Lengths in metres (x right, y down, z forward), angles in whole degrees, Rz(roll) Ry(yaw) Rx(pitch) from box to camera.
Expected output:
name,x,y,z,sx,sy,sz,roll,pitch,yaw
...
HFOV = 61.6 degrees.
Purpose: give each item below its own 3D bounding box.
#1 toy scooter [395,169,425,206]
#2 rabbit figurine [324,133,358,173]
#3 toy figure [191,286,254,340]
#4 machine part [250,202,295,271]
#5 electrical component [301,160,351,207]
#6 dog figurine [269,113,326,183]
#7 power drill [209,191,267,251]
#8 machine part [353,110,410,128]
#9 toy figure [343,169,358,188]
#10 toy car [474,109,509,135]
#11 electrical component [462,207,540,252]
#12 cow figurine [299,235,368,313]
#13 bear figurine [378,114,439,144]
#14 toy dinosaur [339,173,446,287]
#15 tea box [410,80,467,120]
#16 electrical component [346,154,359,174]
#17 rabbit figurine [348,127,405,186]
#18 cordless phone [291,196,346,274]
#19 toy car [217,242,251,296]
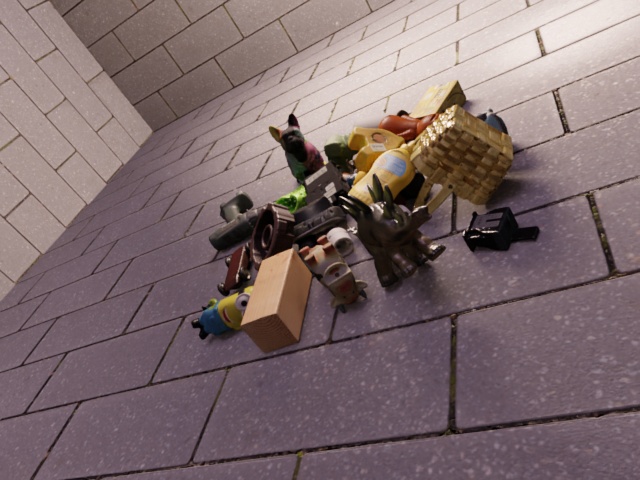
name,x,y,z,sx,sy,sz,roll,pitch,yaw
toy scooter,0.156,-0.108,1.272,0.184,0.075,0.135,-44,28,-7
rabbit figurine,0.110,-0.254,1.539,0.170,0.121,0.159,-6,28,13
toy figure,-0.205,0.163,1.233,0.180,0.082,0.089,-26,31,20
machine part,-0.118,-0.004,1.335,0.179,0.056,0.179,-39,45,54
electrical component,0.019,-0.122,1.408,0.115,0.058,0.134,-33,56,26
dog figurine,-0.068,-0.277,1.620,0.108,0.219,0.192,-28,29,7
power drill,-0.234,-0.071,1.641,0.232,0.085,0.207,-35,35,7
machine part,0.182,-0.332,1.584,0.243,0.079,0.079,1,44,47
toy figure,0.057,-0.155,1.465,0.155,0.064,0.058,-1,5,39
toy car,0.364,-0.230,1.221,0.103,0.109,0.162,-27,6,-38
electrical component,0.328,-0.019,0.973,0.119,0.047,0.075,-4,42,47
cow figurine,0.027,0.070,1.107,0.085,0.127,0.195,-36,14,-3
bear figurine,0.254,-0.270,1.400,0.196,0.131,0.120,9,51,28
toy dinosaur,0.121,-0.018,1.037,0.105,0.198,0.471,-29,-5,-11
tea box,0.324,-0.360,1.482,0.098,0.068,0.169,-2,43,47
electrical component,0.119,-0.210,1.460,0.102,0.078,0.045,-21,32,24
rabbit figurine,0.139,-0.190,1.347,0.162,0.173,0.122,-11,48,-25
cordless phone,-0.002,-0.004,1.294,0.147,0.088,0.184,-27,40,15
toy car,-0.212,0.078,1.401,0.089,0.053,0.202,-33,24,13
